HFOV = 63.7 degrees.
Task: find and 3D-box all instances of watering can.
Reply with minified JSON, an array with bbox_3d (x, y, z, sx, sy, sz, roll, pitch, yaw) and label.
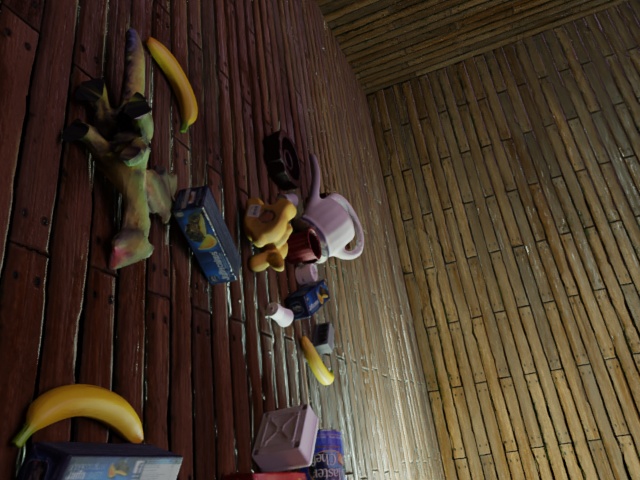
[{"bbox_3d":[0.005,-0.079,1.566,0.228,0.103,0.346,-37,97,-38],"label":"watering can"}]

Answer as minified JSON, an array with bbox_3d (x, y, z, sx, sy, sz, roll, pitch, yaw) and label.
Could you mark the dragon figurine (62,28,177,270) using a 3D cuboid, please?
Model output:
[{"bbox_3d":[-0.299,-0.142,0.861,0.237,0.122,0.420,80,8,-54],"label":"dragon figurine"}]
